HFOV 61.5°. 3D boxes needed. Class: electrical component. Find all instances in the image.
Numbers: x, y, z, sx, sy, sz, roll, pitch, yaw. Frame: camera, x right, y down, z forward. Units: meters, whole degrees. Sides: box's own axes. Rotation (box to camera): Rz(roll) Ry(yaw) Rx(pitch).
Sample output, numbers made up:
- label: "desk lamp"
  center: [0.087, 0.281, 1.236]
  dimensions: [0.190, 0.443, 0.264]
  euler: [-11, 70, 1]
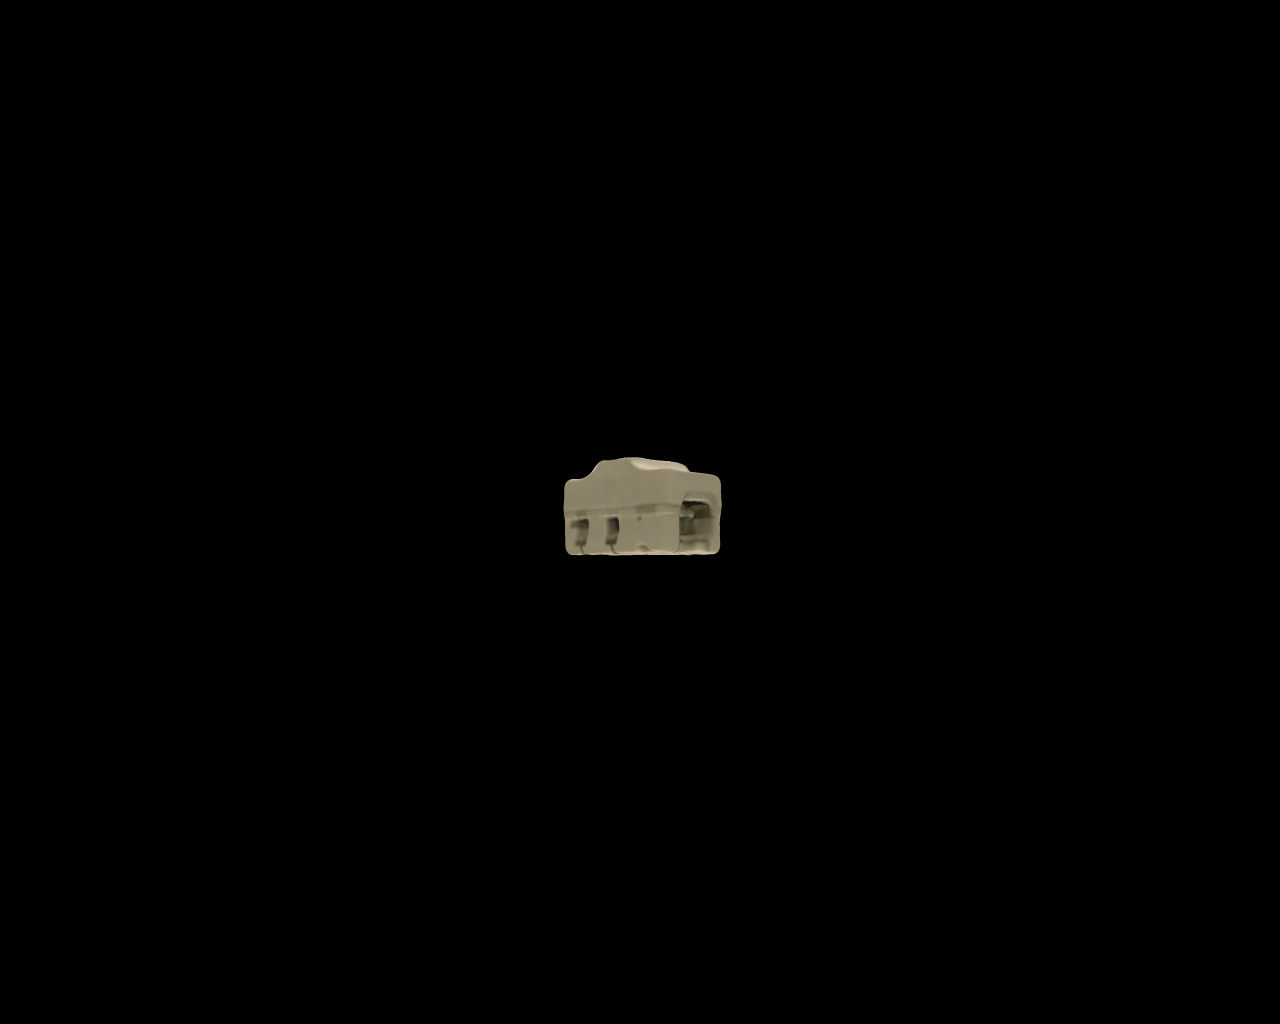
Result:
- label: "electrical component"
  center: [0.001, -0.003, 0.650]
  dimensions: [0.089, 0.055, 0.050]
  euler: [-4, -6, 43]
